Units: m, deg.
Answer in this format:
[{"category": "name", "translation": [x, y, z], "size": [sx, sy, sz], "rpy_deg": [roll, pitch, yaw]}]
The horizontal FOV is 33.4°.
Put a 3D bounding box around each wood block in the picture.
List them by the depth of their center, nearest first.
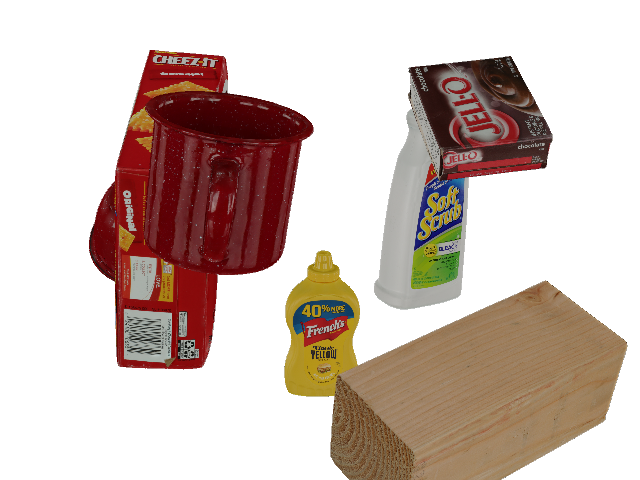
[{"category": "wood block", "translation": [0.117, 0.120, 0.799], "size": [0.205, 0.090, 0.091], "rpy_deg": [-21, 43, -29]}]

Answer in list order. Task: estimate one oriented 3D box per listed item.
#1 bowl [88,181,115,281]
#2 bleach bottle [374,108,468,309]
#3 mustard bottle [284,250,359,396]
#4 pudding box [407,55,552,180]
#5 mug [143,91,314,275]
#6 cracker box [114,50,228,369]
[{"category": "bowl", "translation": [-0.152, -0.030, 1.028], "size": [0.162, 0.162, 0.055], "rpy_deg": [0, -44, 13]}, {"category": "bleach bottle", "translation": [0.117, -0.053, 1.192], "size": [0.102, 0.251, 0.068], "rpy_deg": [-10, 23, -27]}, {"category": "mustard bottle", "translation": [0.003, 0.105, 1.379], "size": [0.096, 0.192, 0.058], "rpy_deg": [-1, 19, -5]}, {"category": "pudding box", "translation": [0.126, -0.100, 0.865], "size": [0.090, 0.039, 0.113], "rpy_deg": [-7, 43, -7]}, {"category": "mug", "translation": [-0.054, -0.028, 0.590], "size": [0.093, 0.081, 0.117], "rpy_deg": [6, 22, -9]}, {"category": "cracker box", "translation": [-0.109, -0.030, 0.813], "size": [0.072, 0.164, 0.213], "rpy_deg": [3, 30, -3]}]
